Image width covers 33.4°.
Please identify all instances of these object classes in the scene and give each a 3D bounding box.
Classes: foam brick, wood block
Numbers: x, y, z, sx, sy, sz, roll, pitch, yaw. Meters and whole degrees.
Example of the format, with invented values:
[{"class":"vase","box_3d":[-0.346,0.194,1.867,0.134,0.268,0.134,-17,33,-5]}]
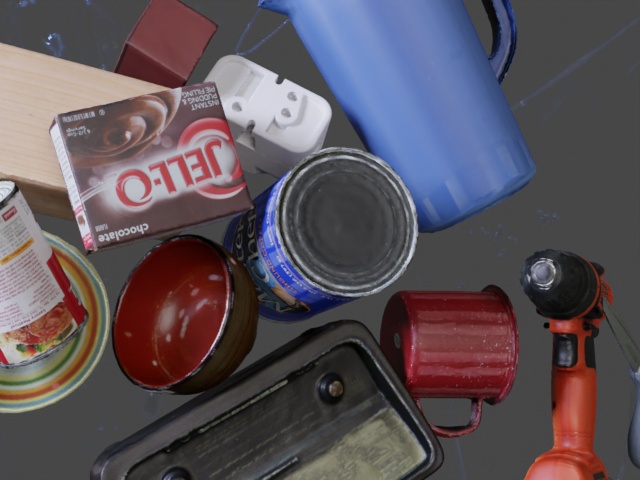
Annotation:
[{"class":"foam brick","box_3d":[-0.116,-0.138,0.789,0.051,0.078,0.053,31,70,-10]},{"class":"wood block","box_3d":[-0.188,-0.070,0.742,0.205,0.090,0.091,13,75,-18]}]

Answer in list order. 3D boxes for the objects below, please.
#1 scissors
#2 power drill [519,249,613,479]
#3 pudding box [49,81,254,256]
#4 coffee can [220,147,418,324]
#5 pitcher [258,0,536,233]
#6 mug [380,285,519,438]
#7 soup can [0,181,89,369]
[{"class":"scissors","box_3d":[0.253,0.125,0.855,0.201,0.016,0.096,33,82,-40]},{"class":"power drill","box_3d":[0.188,0.104,0.813,0.057,0.184,0.187,1,82,26]},{"class":"pudding box","box_3d":[-0.109,-0.047,0.695,0.113,0.039,0.090,-16,87,-22]},{"class":"coffee can","box_3d":[-0.005,0.001,0.766,0.102,0.140,0.103,4,77,-20]},{"class":"pitcher","box_3d":[0.078,-0.138,0.834,0.243,0.149,0.144,62,28,-3]},{"class":"mug","box_3d":[0.095,0.091,0.813,0.081,0.093,0.117,2,82,-15]},{"class":"soup can","box_3d":[-0.202,0.022,0.686,0.068,0.069,0.102,-34,115,-23]}]
